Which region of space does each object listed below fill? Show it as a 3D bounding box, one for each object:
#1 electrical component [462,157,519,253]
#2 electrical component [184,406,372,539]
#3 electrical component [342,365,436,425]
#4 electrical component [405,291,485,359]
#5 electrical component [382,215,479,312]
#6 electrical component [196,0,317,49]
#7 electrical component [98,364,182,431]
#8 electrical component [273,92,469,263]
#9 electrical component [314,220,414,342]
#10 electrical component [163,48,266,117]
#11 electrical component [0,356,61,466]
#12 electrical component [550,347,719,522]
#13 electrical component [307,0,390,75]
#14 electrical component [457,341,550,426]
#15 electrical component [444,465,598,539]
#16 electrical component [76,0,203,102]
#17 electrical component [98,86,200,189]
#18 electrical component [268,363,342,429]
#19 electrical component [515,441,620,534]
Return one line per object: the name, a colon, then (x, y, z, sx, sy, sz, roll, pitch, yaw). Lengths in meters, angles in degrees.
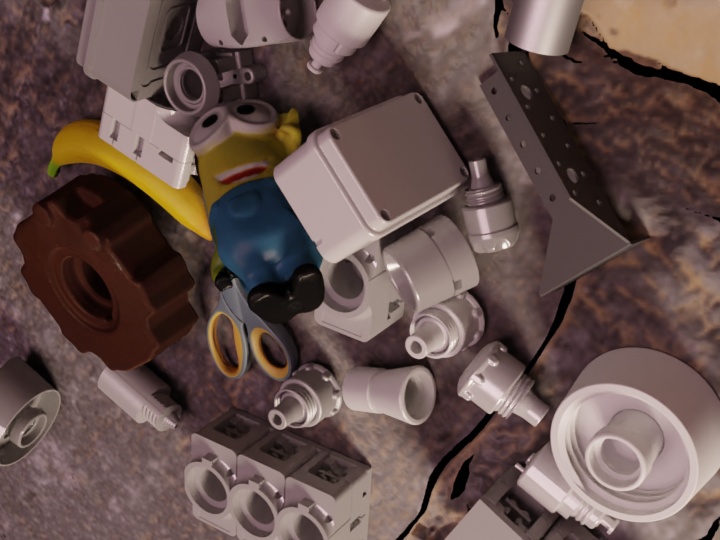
electrical component: (0.084, -0.044, 0.715, 0.035, 0.035, 0.061, -5, 104, 37)
electrical component: (-0.071, 0.190, 0.911, 0.150, 0.062, 0.089, 18, 119, 29)
electrical component: (0.019, 0.092, 0.818, 0.065, 0.044, 0.044, 1, 110, 40)
electrical component: (0.055, 0.042, 0.755, 0.048, 0.062, 0.048, 15, 119, 30)
electrical component: (0.047, -0.003, 0.736, 0.055, 0.047, 0.055, 58, 167, 21)
electrical component: (-0.076, -0.199, 0.758, 0.077, 0.043, 0.079, 4, 111, 35)
electrical component: (-0.195, 0.116, 0.980, 0.081, 0.043, 0.043, 37, 127, 17)
electrical component: (0.010, -0.063, 0.709, 0.057, 0.113, 0.078, -32, 89, 43)
electrical component: (0.000, 0.000, 0.781, 0.050, 0.056, 0.089, 20, 120, 28)
electrical component: (-0.113, -0.141, 0.801, 0.066, 0.055, 0.048, 6, 113, 34)
electrical component: (-0.348, 0.142, 1.069, 0.064, 0.099, 0.099, 32, 125, 14)
electrical component: (0.176, 0.111, 0.699, 0.108, 0.060, 0.108, 15, 117, 30)
electrical component: (-0.012, -0.164, 0.729, 0.040, 0.040, 0.078, 48, 129, 9)
electrical component: (0.103, 0.083, 0.752, 0.062, 0.048, 0.048, 38, 127, 9)
electrical component: (0.135, 0.227, 0.777, 0.150, 0.062, 0.089, 42, 128, 14)
electrical component: (-0.158, -0.192, 0.798, 0.057, 0.078, 0.113, 33, 125, 17)
electrical component: (-0.155, -0.115, 0.846, 0.089, 0.050, 0.055, 34, 126, 19)
electrical component: (-0.048, 0.106, 0.857, 0.048, 0.062, 0.048, 15, 117, 30)
electrical component: (0.147, 0.154, 0.752, 0.078, 0.040, 0.040, 39, 127, 16)
